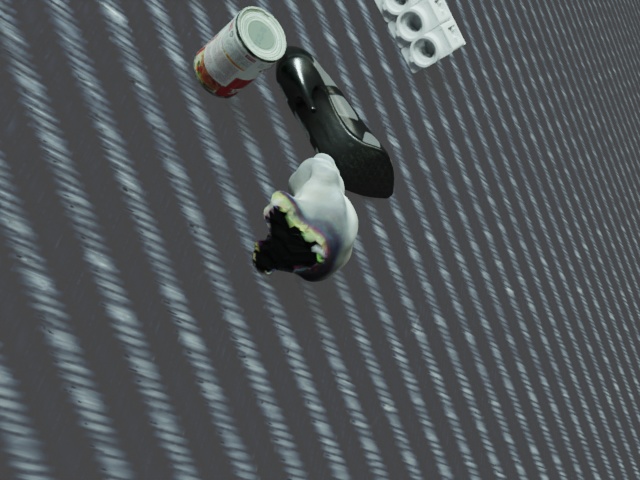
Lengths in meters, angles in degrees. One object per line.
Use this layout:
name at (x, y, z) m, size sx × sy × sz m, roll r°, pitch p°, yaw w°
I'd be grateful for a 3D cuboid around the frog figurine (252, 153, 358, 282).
frog figurine at (0.002, -0.032, 0.629) m, size 0.162 × 0.123 × 0.134 m, roll -46°, pitch 142°, yaw -49°
